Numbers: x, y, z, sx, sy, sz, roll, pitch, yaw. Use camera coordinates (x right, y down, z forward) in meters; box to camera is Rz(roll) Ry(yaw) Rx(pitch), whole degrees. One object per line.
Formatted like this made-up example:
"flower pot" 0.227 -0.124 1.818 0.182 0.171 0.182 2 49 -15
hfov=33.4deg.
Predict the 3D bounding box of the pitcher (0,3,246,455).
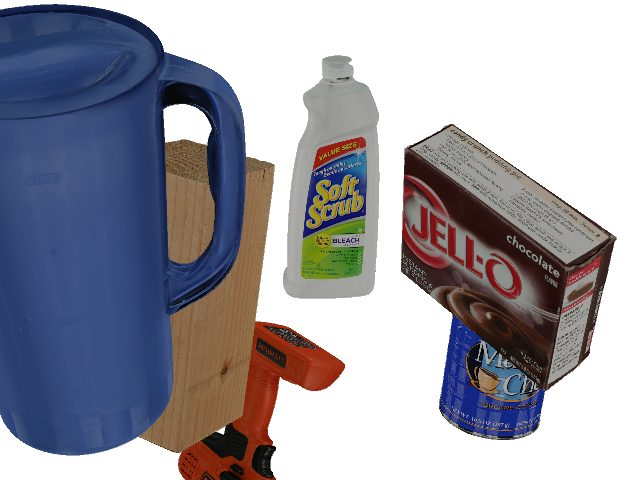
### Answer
"pitcher" -0.134 0.001 0.599 0.149 0.243 0.144 28 44 34

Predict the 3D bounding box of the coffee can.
"coffee can" 0.175 0.108 1.046 0.103 0.140 0.103 4 23 -2

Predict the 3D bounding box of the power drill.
"power drill" -0.046 0.182 0.984 0.057 0.188 0.185 14 11 -47

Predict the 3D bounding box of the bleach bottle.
"bleach bottle" 0.010 -0.065 1.102 0.102 0.251 0.068 -1 25 -1

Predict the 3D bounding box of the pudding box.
"pudding box" 0.089 0.007 0.538 0.039 0.090 0.114 -33 52 -25

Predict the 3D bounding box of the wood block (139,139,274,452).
"wood block" -0.105 0.038 0.797 0.090 0.206 0.090 17 20 27
